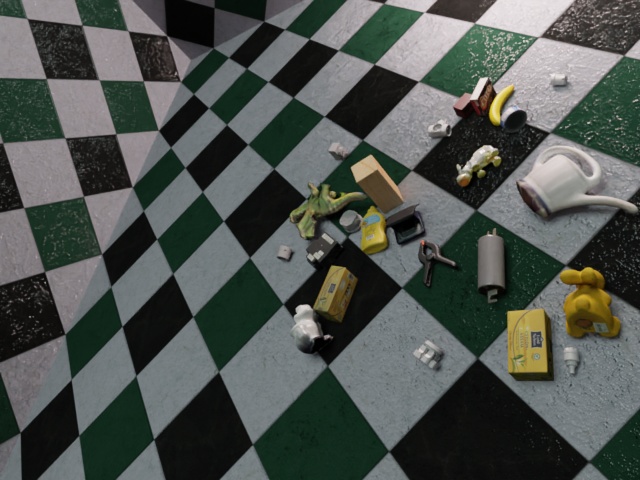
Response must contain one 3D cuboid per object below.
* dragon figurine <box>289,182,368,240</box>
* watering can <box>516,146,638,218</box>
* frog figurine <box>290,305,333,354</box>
[{"bbox_3d":[0.006,-0.103,2.039,0.412,0.121,0.244,15,75,55],"label":"dragon figurine"},{"bbox_3d":[0.714,-0.143,1.485,0.223,0.102,0.356,-35,41,14],"label":"watering can"},{"bbox_3d":[-0.048,0.298,1.732,0.162,0.138,0.120,46,122,31],"label":"frog figurine"}]
